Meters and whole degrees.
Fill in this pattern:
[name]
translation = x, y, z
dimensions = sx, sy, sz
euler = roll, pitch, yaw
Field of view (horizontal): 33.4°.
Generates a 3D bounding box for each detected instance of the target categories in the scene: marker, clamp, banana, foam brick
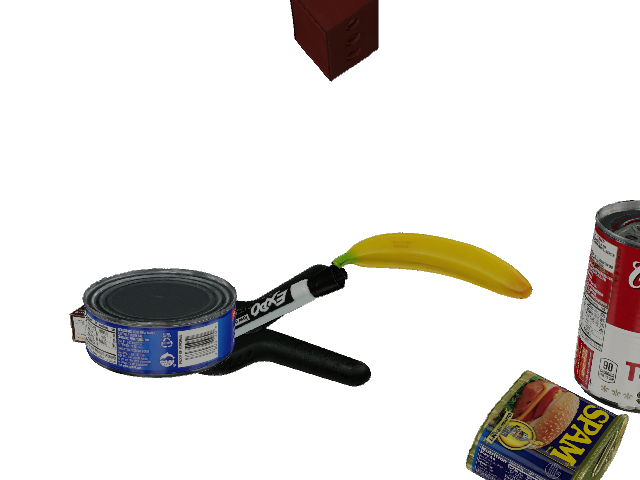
[marker]
translation = -0.033, 0.048, 0.793
dimensions = 0.121, 0.020, 0.020
euler = -26, -10, 22
[clamp]
translation = -0.062, 0.091, 0.999
dimensions = 0.209, 0.036, 0.165
euler = -9, 37, -18
[banana]
translation = 0.114, 0.024, 1.072
dimensions = 0.198, 0.037, 0.069
euler = 7, 44, 12
[foam brick]
translation = 0.011, -0.176, 0.846
dimensions = 0.053, 0.051, 0.078
euler = -35, -19, -9

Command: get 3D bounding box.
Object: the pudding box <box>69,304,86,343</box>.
[pudding box]
translation = -0.211, 0.089, 1.204
dimensions = 0.114, 0.039, 0.090
euler = 3, 17, 18

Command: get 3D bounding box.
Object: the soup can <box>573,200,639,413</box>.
[soup can]
translation = 0.181, 0.037, 0.597
dimensions = 0.068, 0.102, 0.068
euler = 2, 23, -1

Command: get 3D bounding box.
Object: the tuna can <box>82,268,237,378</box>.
[tuna can]
translation = -0.090, 0.045, 0.603
dimensions = 0.086, 0.034, 0.086
euler = 2, 18, -1

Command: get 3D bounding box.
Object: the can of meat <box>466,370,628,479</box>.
[can of meat]
translation = 0.170, 0.153, 0.803
dimensions = 0.084, 0.057, 0.101
euler = 26, 41, 26
